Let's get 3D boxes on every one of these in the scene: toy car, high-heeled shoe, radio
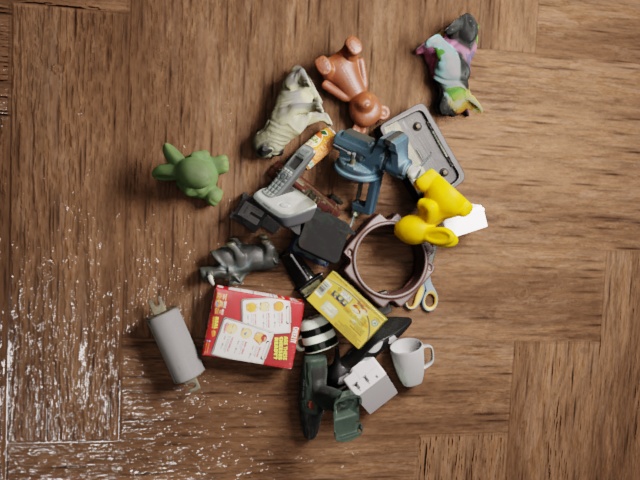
[{"bbox_3d":[-0.035,-0.112,1.291,0.202,0.053,0.089,40,91,-11],"label":"toy car"},{"bbox_3d":[0.128,0.287,1.340,0.249,0.086,0.145,-17,119,-17],"label":"high-heeled shoe"},{"bbox_3d":[0.246,-0.207,1.315,0.131,0.073,0.229,-33,99,-5],"label":"radio"}]

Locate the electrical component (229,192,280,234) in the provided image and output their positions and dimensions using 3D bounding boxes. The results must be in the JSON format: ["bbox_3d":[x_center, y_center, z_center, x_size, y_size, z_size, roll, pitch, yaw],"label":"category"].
[{"bbox_3d":[-0.150,-0.054,1.279,0.119,0.048,0.075,35,89,-8],"label":"electrical component"}]

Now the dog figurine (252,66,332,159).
[{"bbox_3d":[-0.091,-0.297,1.255,0.191,0.121,0.172,-25,62,11],"label":"dog figurine"}]

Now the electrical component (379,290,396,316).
[{"bbox_3d":[0.155,0.162,1.353,0.094,0.021,0.063,-18,97,-8],"label":"electrical component"}]

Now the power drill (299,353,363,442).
[{"bbox_3d":[0.017,0.392,1.256,0.086,0.207,0.231,-4,98,-23],"label":"power drill"}]

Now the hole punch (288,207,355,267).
[{"bbox_3d":[-0.003,-0.004,1.260,0.142,0.092,0.116,25,69,-10],"label":"hole punch"}]

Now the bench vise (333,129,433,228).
[{"bbox_3d":[0.123,-0.148,1.249,0.224,0.129,0.240,20,128,14],"label":"bench vise"}]

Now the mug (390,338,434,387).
[{"bbox_3d":[0.234,0.308,1.352,0.109,0.081,0.107,-13,107,-15],"label":"mug"}]

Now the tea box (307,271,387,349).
[{"bbox_3d":[0.064,0.163,1.260,0.170,0.068,0.098,44,92,12],"label":"tea box"}]

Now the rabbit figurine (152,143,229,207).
[{"bbox_3d":[-0.280,-0.156,1.188,0.159,0.170,0.121,23,90,-11],"label":"rabbit figurine"}]

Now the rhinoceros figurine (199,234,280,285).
[{"bbox_3d":[-0.191,0.049,1.271,0.190,0.073,0.112,-13,107,-10],"label":"rhinoceros figurine"}]

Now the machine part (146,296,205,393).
[{"bbox_3d":[-0.336,0.243,1.254,0.079,0.079,0.243,-23,96,-7],"label":"machine part"}]

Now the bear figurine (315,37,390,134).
[{"bbox_3d":[0.080,-0.349,1.256,0.120,0.132,0.195,-30,92,2],"label":"bear figurine"}]

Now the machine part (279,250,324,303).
[{"bbox_3d":[-0.045,0.080,1.309,0.084,0.039,0.138,-37,101,4],"label":"machine part"}]

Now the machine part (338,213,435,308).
[{"bbox_3d":[0.161,0.049,1.302,0.201,0.087,0.201,44,83,-4],"label":"machine part"}]

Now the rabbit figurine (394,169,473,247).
[{"bbox_3d":[0.253,-0.050,1.227,0.173,0.122,0.162,-42,74,11],"label":"rabbit figurine"}]

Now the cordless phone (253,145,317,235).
[{"bbox_3d":[-0.049,-0.118,1.199,0.184,0.147,0.088,-54,136,1],"label":"cordless phone"}]

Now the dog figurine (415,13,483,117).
[{"bbox_3d":[0.339,-0.408,1.304,0.191,0.108,0.219,-36,103,-8],"label":"dog figurine"}]
